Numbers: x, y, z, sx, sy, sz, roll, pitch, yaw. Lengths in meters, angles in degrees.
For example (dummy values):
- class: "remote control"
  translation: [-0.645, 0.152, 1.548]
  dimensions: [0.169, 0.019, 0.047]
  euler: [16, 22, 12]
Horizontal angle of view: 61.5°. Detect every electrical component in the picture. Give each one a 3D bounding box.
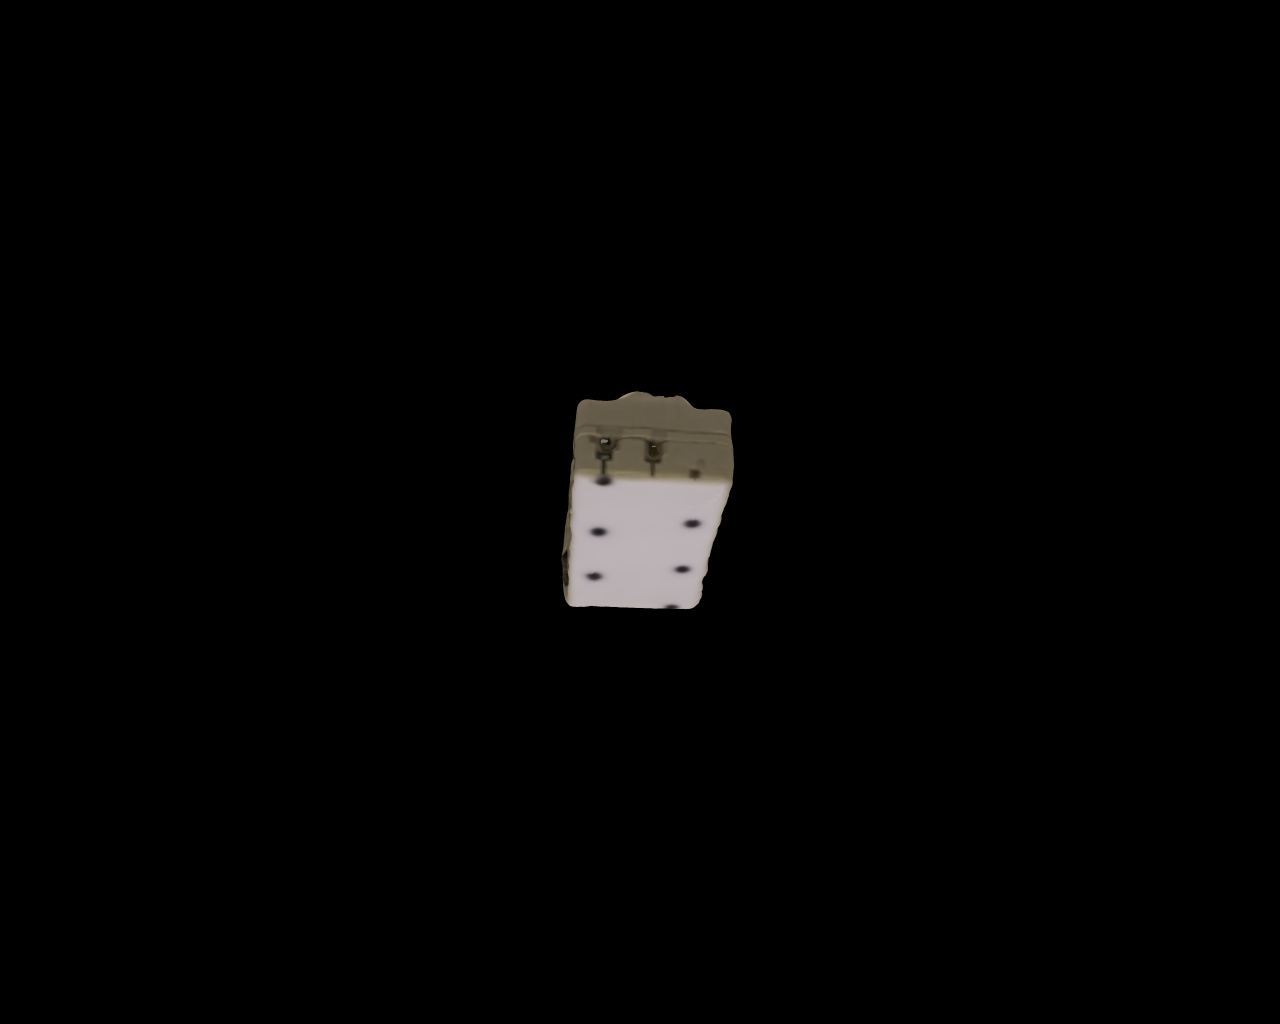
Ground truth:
- class: "electrical component"
  translation: [0.001, -0.003, 0.650]
  dimensions: [0.089, 0.062, 0.150]
  euler: [3, -33, -5]
